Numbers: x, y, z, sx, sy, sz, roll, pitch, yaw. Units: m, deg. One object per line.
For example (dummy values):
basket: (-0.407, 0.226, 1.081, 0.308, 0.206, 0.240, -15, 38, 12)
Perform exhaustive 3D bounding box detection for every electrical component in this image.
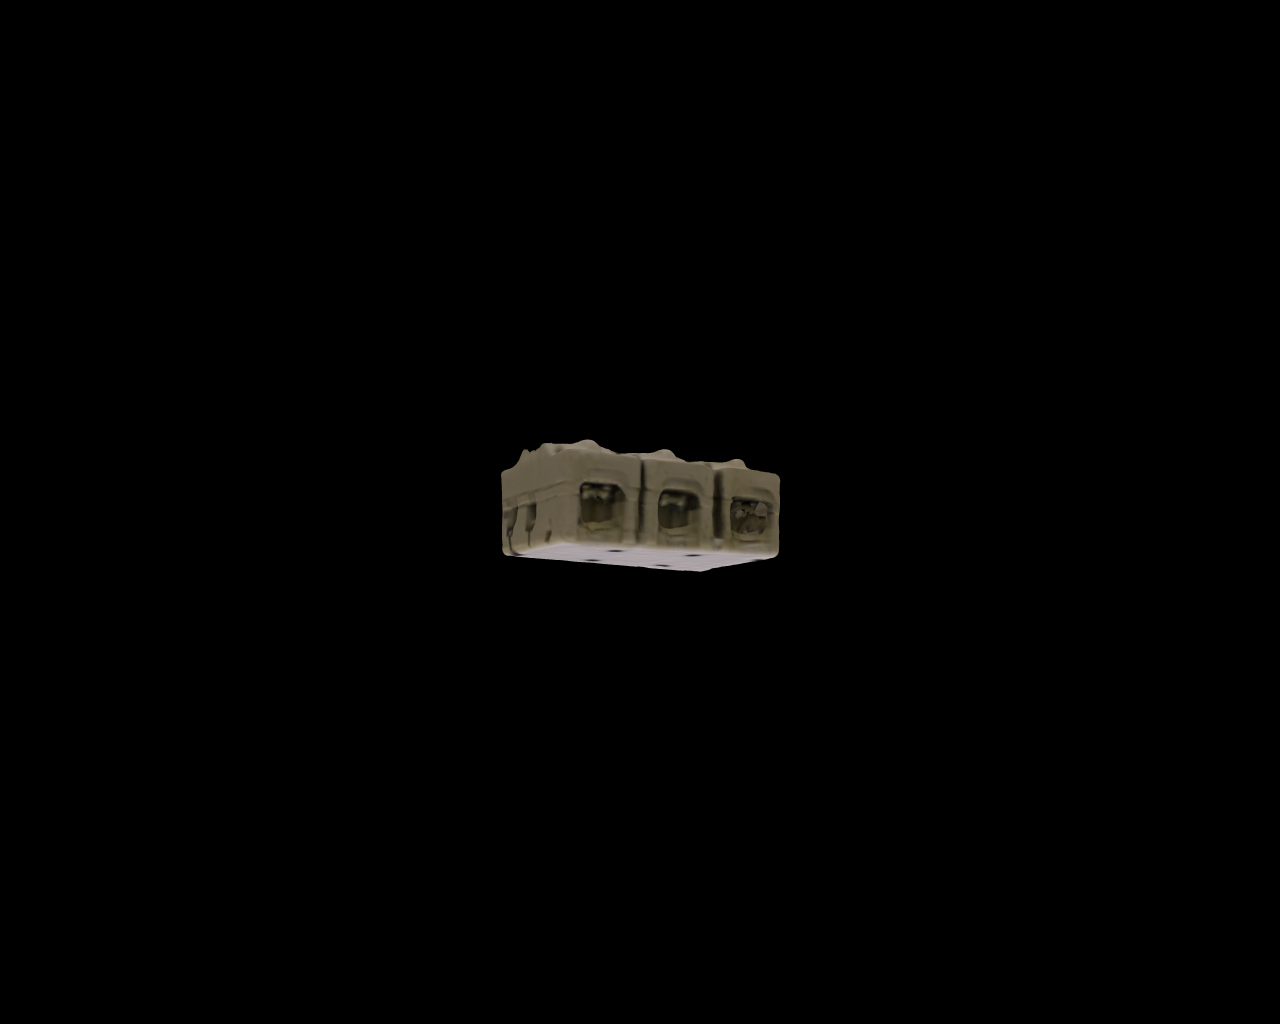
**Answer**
electrical component: (0.001, -0.003, 0.650, 0.150, 0.061, 0.089, 5, -10, -32)
